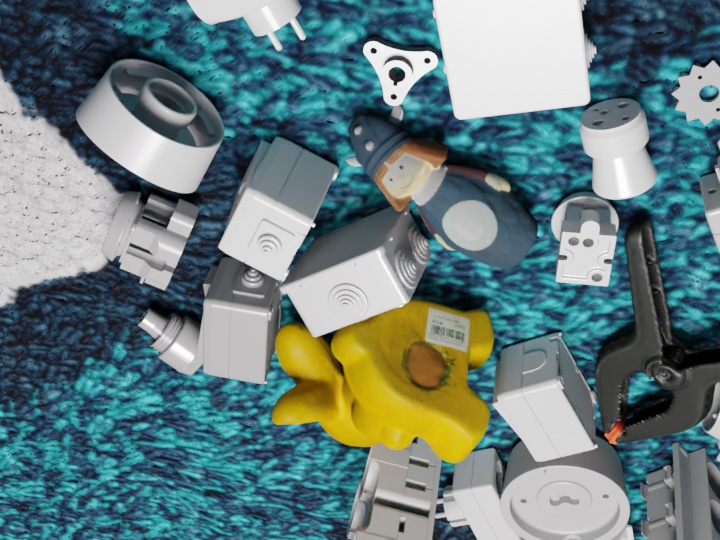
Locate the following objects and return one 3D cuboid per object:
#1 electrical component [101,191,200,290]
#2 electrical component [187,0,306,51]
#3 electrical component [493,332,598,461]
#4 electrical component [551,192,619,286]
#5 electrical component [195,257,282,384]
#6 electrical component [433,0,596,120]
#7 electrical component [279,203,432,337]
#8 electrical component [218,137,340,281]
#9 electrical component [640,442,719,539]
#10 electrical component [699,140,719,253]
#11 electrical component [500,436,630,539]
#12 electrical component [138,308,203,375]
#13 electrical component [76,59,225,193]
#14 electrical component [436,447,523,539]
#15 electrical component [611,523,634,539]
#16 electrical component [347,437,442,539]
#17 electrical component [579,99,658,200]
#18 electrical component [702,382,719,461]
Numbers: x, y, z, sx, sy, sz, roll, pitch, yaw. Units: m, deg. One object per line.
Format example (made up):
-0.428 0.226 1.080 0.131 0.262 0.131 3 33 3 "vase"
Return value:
-0.165 -0.027 0.834 0.057 0.058 0.078 23 129 -10 "electrical component"
-0.064 -0.180 0.703 0.077 0.043 0.079 -19 122 23 "electrical component"
0.153 0.109 0.876 0.061 0.061 0.096 -19 122 24 "electrical component"
0.162 -0.024 0.774 0.048 0.055 0.066 5 128 7 "electrical component"
-0.097 0.035 0.865 0.061 0.061 0.096 10 129 3 "electrical component"
0.099 -0.151 0.691 0.100 0.048 0.099 -5 127 14 "electrical component"
0.000 0.000 0.797 0.100 0.099 0.048 -22 108 25 "electrical component"
-0.063 -0.043 0.776 0.061 0.096 0.061 27 128 -6 "electrical component"
0.275 0.218 0.899 0.063 0.121 0.078 -29 117 32 "electrical component"
0.265 -0.060 0.731 0.066 0.047 0.076 -17 123 22 "electrical component"
0.177 0.184 0.930 0.108 0.060 0.108 5 128 7 "electrical component"
-0.157 0.056 0.906 0.062 0.043 0.043 37 125 -16 "electrical component"
-0.146 -0.098 0.751 0.099 0.099 0.064 32 120 -14 "electrical component"
0.099 0.211 0.975 0.076 0.047 0.083 -15 124 21 "electrical component"
0.208 0.249 0.968 0.064 0.081 0.042 14 135 38 "electrical component"
0.022 0.230 0.916 0.060 0.186 0.105 15 129 -1 "electrical component"
0.176 -0.083 0.732 0.045 0.045 0.055 -10 125 18 "electrical component"
0.316 0.131 0.874 0.077 0.043 0.079 14 129 0 "electrical component"
